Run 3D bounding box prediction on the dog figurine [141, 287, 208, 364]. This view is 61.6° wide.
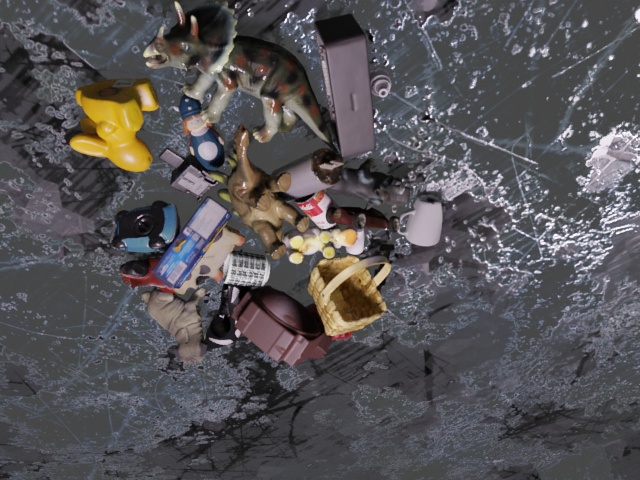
[{"bbox_3d":[-0.362,0.210,1.328,0.172,0.191,0.121,4,132,-10],"label":"dog figurine"}]

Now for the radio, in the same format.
[{"bbox_3d":[0.046,-0.277,0.970,0.073,0.131,0.229,-12,134,-2],"label":"radio"}]

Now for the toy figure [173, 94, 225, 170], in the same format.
[{"bbox_3d":[-0.231,-0.210,1.048,0.064,0.058,0.154,-41,136,-23],"label":"toy figure"}]

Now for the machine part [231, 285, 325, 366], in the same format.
[{"bbox_3d":[-0.097,0.201,1.309,0.201,0.201,0.087,37,104,14],"label":"machine part"}]

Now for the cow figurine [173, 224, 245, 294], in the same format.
[{"bbox_3d":[-0.275,0.039,1.220,0.127,0.086,0.195,32,95,-24],"label":"cow figurine"}]

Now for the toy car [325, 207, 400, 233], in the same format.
[{"bbox_3d":[0.100,-0.048,1.194,0.089,0.053,0.202,8,-176,41],"label":"toy car"}]

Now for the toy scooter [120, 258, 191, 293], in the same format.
[{"bbox_3d":[-0.399,0.088,1.285,0.184,0.075,0.135,14,156,-39],"label":"toy scooter"}]

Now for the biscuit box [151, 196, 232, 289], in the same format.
[{"bbox_3d":[-0.271,0.008,1.145,0.059,0.063,0.202,35,83,2],"label":"biscuit box"}]

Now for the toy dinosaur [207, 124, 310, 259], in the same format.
[{"bbox_3d":[-0.120,-0.064,1.096,0.105,0.199,0.470,-38,149,-19],"label":"toy dinosaur"}]

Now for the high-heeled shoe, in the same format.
[{"bbox_3d":[-0.261,0.198,1.396,0.249,0.086,0.145,-43,141,10],"label":"high-heeled shoe"}]

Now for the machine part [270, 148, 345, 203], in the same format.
[{"bbox_3d":[-0.032,-0.128,1.086,0.079,0.079,0.243,27,157,-29],"label":"machine part"}]

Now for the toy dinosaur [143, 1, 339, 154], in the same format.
[{"bbox_3d":[-0.108,-0.288,0.957,0.405,0.131,0.192,12,131,-27],"label":"toy dinosaur"}]

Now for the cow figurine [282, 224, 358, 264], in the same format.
[{"bbox_3d":[-0.001,-0.002,1.259,0.167,0.098,0.068,-10,113,-14],"label":"cow figurine"}]

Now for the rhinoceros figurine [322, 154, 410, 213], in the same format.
[{"bbox_3d":[0.099,-0.118,1.147,0.190,0.112,0.073,12,128,-9],"label":"rhinoceros figurine"}]

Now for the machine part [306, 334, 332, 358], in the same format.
[{"bbox_3d":[-0.059,0.275,1.486,0.179,0.056,0.179,12,151,7],"label":"machine part"}]

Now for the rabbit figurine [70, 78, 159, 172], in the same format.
[{"bbox_3d":[-0.375,-0.197,0.991,0.162,0.122,0.173,-6,134,2],"label":"rabbit figurine"}]

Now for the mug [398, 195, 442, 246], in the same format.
[{"bbox_3d":[0.236,-0.051,1.258,0.110,0.081,0.107,3,121,-7],"label":"mug"}]

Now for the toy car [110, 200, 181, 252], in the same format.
[{"bbox_3d":[-0.371,-0.015,1.180,0.162,0.109,0.102,-10,156,12],"label":"toy car"}]

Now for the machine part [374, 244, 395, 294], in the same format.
[{"bbox_3d":[0.159,0.071,1.366,0.039,0.084,0.138,16,124,10],"label":"machine part"}]

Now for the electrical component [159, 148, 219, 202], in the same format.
[{"bbox_3d":[-0.275,-0.140,1.111,0.075,0.048,0.119,-36,130,23],"label":"electrical component"}]
